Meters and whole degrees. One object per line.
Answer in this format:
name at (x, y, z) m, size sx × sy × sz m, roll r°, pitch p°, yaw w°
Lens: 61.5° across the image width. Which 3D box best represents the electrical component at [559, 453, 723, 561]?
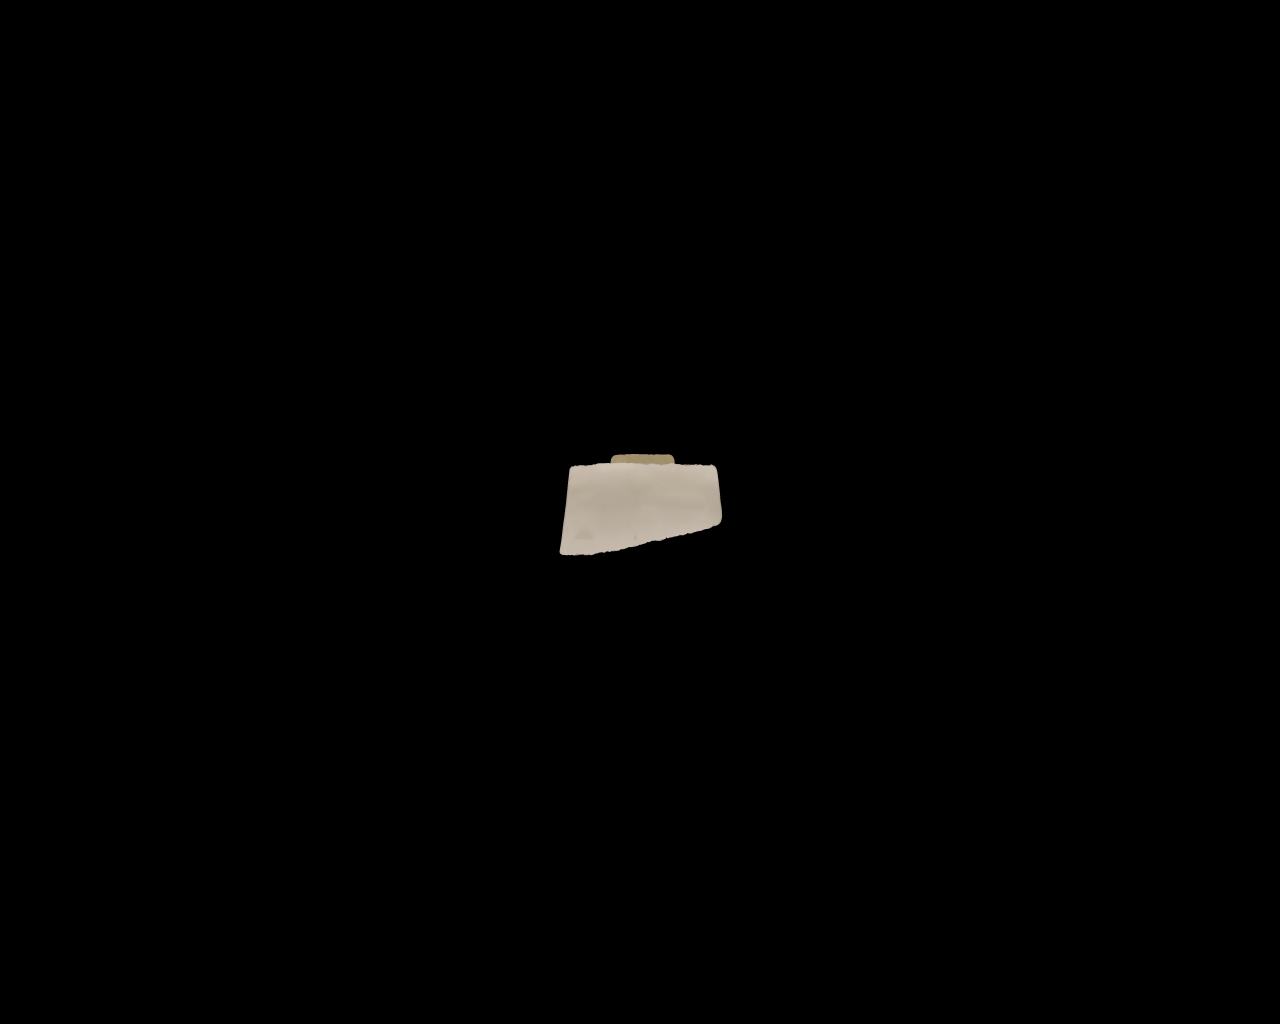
electrical component at (0.001, -0.003, 0.650) m, size 0.099 × 0.064 × 0.099 m, roll 0°, pitch -2°, yaw 0°
